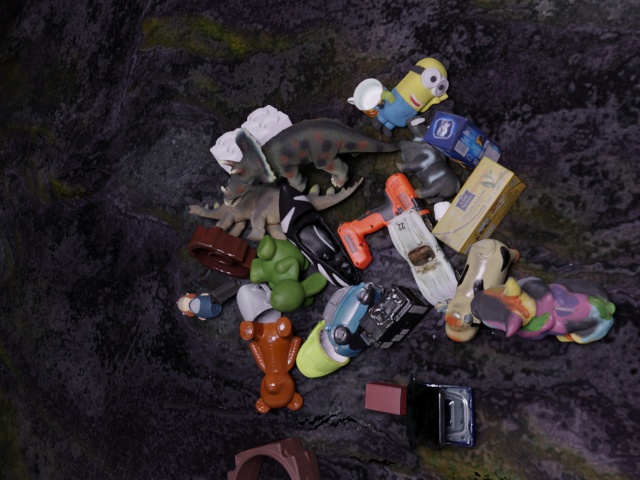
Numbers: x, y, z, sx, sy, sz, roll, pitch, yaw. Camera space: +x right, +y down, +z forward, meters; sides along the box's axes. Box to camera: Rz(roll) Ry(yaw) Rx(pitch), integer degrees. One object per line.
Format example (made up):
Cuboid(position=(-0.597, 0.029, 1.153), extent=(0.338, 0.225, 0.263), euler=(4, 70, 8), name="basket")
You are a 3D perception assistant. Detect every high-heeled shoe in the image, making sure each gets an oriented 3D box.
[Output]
Cuboid(position=(-0.002, -0.003, 1.124), extent=(0.086, 0.248, 0.145), euler=(-39, 32, -14), name="high-heeled shoe")

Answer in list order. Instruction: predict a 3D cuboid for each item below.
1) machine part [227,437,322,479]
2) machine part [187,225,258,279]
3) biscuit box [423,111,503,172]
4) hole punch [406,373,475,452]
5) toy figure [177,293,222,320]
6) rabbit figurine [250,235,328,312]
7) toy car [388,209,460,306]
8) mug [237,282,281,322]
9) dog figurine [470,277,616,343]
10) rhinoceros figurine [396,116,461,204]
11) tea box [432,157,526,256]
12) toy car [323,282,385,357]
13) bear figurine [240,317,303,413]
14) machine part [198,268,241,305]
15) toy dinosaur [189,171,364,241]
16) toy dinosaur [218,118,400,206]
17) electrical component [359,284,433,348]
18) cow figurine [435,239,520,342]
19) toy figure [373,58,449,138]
Cuboid(position=(-0.095, 0.539, 1.144), extent=(0.201, 0.087, 0.201), euler=(-26, 68, 29), name="machine part")
Cuboid(position=(-0.231, 0.031, 1.284), extent=(0.180, 0.179, 0.056), euler=(3, 61, 34), name="machine part")
Cuboid(position=(0.262, -0.170, 0.972), extent=(0.063, 0.202, 0.059), euler=(29, 99, 36), name="biscuit box")
Cuboid(position=(0.219, 0.319, 0.987), extent=(0.116, 0.092, 0.142), euler=(-17, 72, 62), name="hole punch")
Cuboid(position=(-0.321, 0.167, 1.390), extent=(0.155, 0.057, 0.064), euler=(1, 53, 36), name="toy figure")
Cuboid(position=(-0.073, 0.097, 1.176), extent=(0.121, 0.159, 0.170), euler=(-55, 30, 32), name="rabbit figurine")
Cuboid(position=(0.203, 0.037, 1.024), extent=(0.073, 0.056, 0.201), euler=(-28, 94, 28), name="toy car")
Cuboid(position=(-0.149, 0.144, 1.257), extent=(0.107, 0.081, 0.109), euler=(45, 133, 37), name="mug")
Cuboid(position=(0.350, 0.109, 0.849), extent=(0.192, 0.219, 0.108), euler=(1, 85, 35), name="dog figurine")
Cuboid(position=(0.216, -0.164, 1.082), extent=(0.112, 0.073, 0.190), euler=(-33, 64, 26), name="rhinoceros figurine")
Cuboid(position=(0.294, -0.057, 0.993), extent=(0.068, 0.098, 0.169), euler=(39, 101, 32), name="tea box")
Cuboid(position=(0.060, 0.151, 1.102), extent=(0.103, 0.109, 0.161), euler=(26, 94, 36), name="toy car")
Cuboid(position=(-0.103, 0.276, 1.177), extent=(0.120, 0.131, 0.196), euler=(-4, 72, 10), name="bear figurine")
Cuboid(position=(-0.261, 0.116, 1.355), extent=(0.084, 0.039, 0.139), euler=(-36, 41, -24), name="machine part")
Cuboid(position=(-0.122, -0.084, 1.278), extent=(0.472, 0.105, 0.198), euler=(4, 79, 26), name="toy dinosaur")
Cuboid(position=(-0.024, -0.192, 1.126), extent=(0.405, 0.192, 0.131), euler=(-19, 66, 13), name="toy dinosaur")
Cuboid(position=(0.142, 0.152, 1.044), extent=(0.134, 0.114, 0.058), euler=(-50, 56, 14), name="electrical component")
Cuboid(position=(0.278, 0.090, 0.956), extent=(0.086, 0.127, 0.194), euler=(22, 91, 38), name="cow figurine")
Cuboid(position=(0.186, -0.301, 1.126), extent=(0.180, 0.082, 0.089), euler=(-41, 58, 24), name="toy figure")
